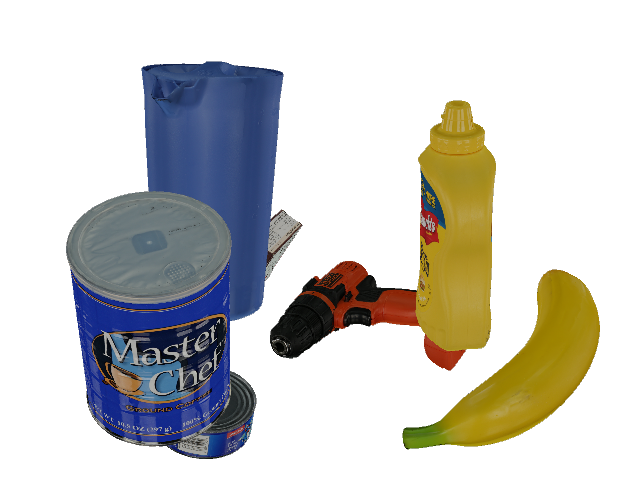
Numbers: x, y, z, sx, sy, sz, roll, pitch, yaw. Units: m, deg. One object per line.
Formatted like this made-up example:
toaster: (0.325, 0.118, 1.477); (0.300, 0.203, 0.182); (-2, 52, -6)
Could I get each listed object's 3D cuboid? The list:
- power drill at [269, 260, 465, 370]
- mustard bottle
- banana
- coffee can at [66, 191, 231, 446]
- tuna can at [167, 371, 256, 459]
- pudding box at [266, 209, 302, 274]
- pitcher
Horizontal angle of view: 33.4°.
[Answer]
power drill: (0.060, 0.082, 1.115); (0.188, 0.057, 0.184); (11, 28, 24)
mustard bottle: (0.106, -0.016, 0.835); (0.058, 0.192, 0.096); (-4, 27, -4)
banana: (0.124, 0.065, 0.621); (0.070, 0.037, 0.197); (14, 32, 32)
coffee can: (-0.111, 0.053, 0.712); (0.103, 0.140, 0.103); (2, 40, -2)
tuna can: (-0.099, 0.145, 0.907); (0.086, 0.034, 0.086); (7, 31, -4)
pudding box: (-0.073, 0.021, 1.298); (0.039, 0.090, 0.113); (34, 26, 2)
pitcher: (-0.100, -0.052, 1.039); (0.149, 0.243, 0.145); (-2, 15, -17)
